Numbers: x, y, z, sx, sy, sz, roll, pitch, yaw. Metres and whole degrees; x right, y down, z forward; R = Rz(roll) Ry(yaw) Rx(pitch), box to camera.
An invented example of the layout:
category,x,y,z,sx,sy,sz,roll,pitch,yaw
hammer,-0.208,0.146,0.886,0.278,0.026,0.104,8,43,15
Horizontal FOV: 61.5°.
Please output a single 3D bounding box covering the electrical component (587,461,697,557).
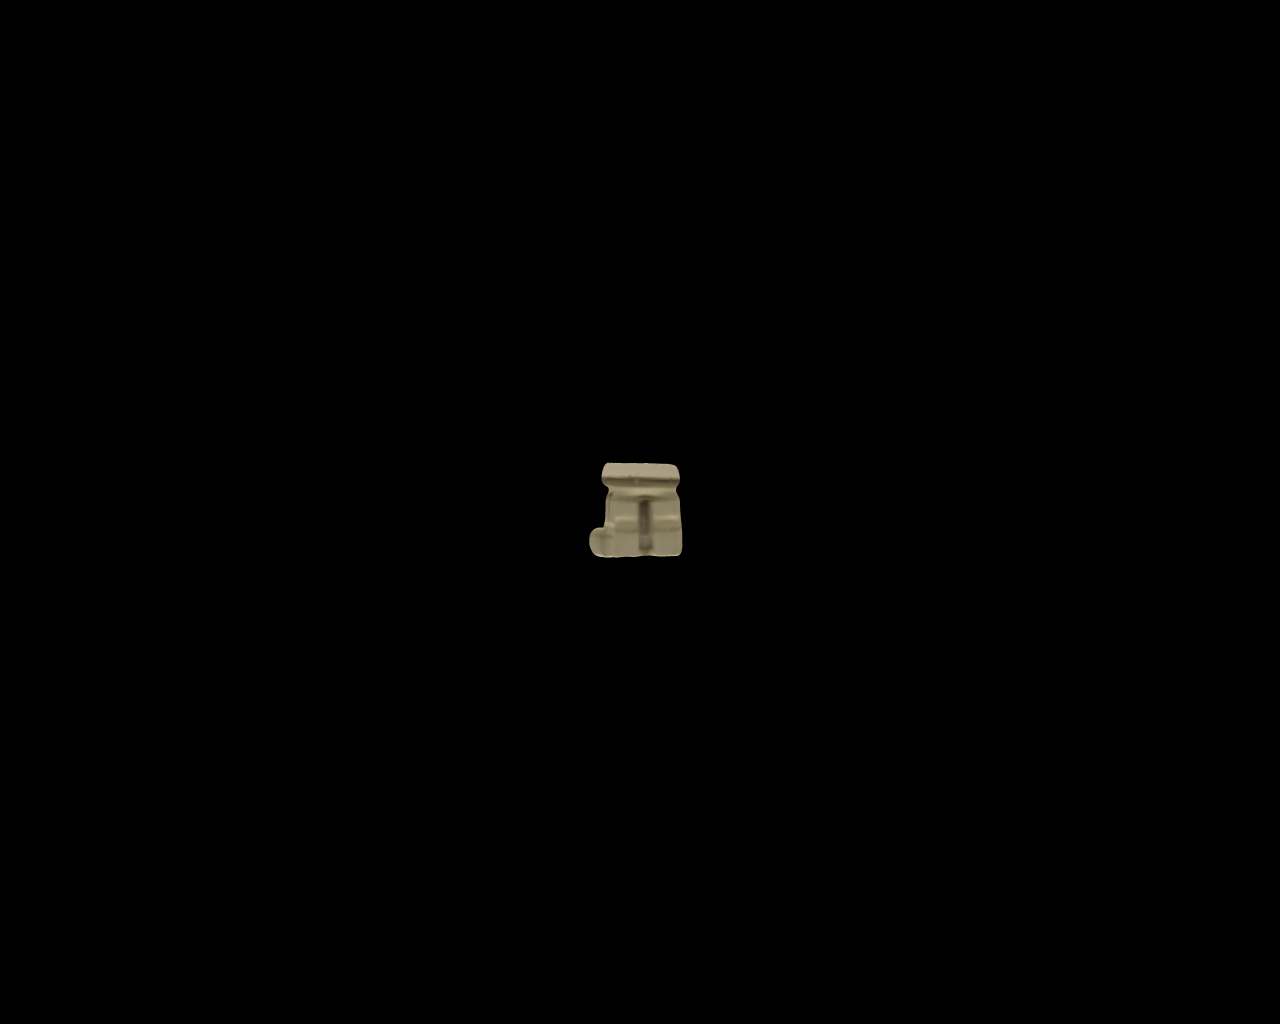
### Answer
category,x,y,z,sx,sy,sz,roll,pitch,yaw
electrical component,0.001,-0.003,0.650,0.066,0.055,0.048,-1,4,-11
